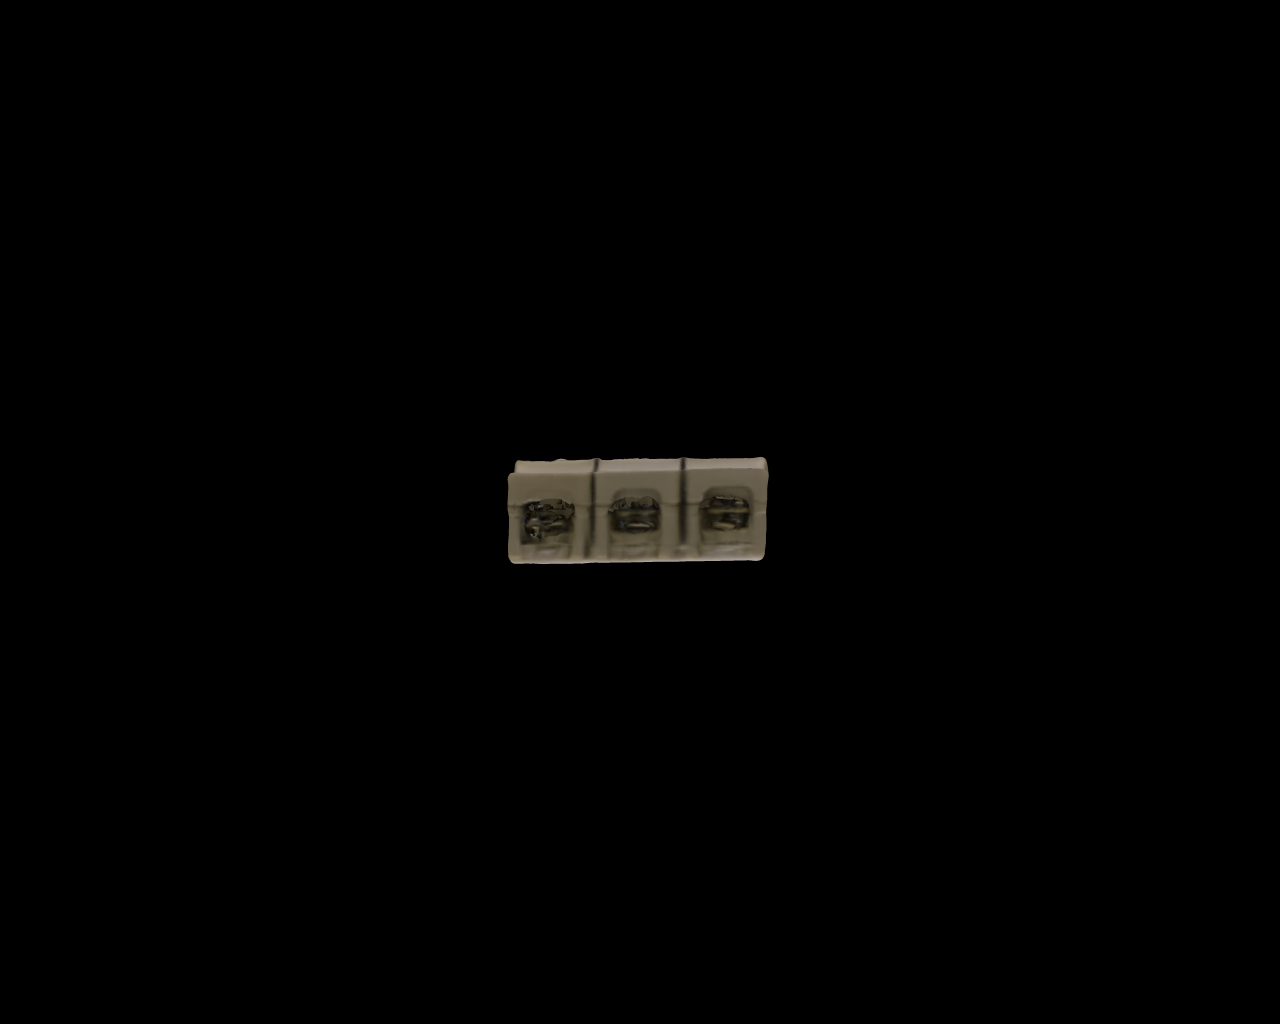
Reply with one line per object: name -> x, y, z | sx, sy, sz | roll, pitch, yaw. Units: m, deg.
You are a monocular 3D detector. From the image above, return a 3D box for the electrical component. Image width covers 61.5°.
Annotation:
electrical component -> 0.001, -0.003, 0.650 | 0.150, 0.061, 0.089 | 0, 0, 4
